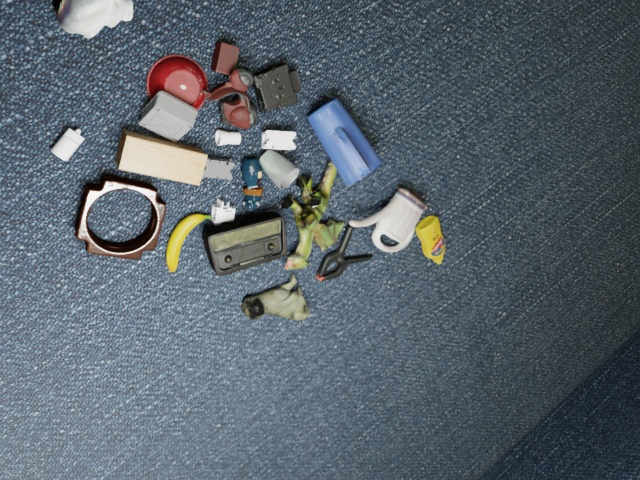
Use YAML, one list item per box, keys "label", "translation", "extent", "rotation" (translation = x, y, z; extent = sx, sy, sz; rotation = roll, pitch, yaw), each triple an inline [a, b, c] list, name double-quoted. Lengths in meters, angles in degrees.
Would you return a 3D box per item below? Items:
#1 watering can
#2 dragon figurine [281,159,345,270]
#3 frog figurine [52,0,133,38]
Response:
- label: "watering can"
  translation: [0.240, -0.076, 1.716]
  extent: [0.344, 0.105, 0.224]
  rotation: [27, 95, -51]
- label: "dragon figurine"
  translation: [0.005, -0.082, 1.626]
  extent: [0.415, 0.123, 0.238]
  rotation: [-55, 142, -18]
- label: "frog figurine"
  translation: [-0.511, -0.519, 1.175]
  extent: [0.159, 0.125, 0.135]
  rotation: [11, 136, -40]
